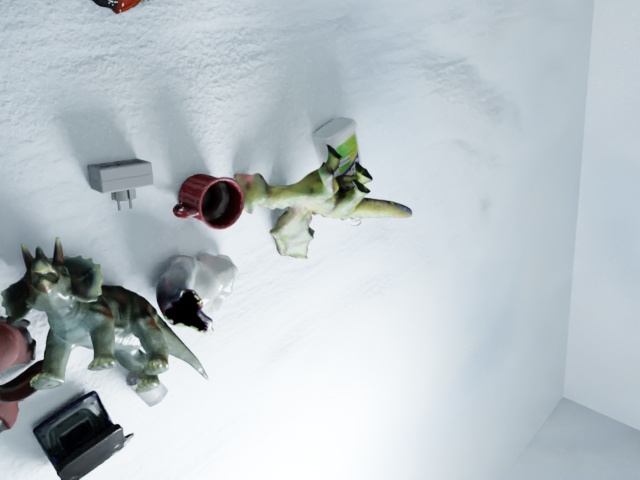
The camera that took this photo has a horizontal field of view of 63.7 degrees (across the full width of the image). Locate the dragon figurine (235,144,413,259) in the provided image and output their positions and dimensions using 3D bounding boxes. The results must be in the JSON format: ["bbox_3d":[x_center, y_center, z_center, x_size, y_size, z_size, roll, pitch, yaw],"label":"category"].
[{"bbox_3d":[0.003,-0.054,1.080,0.406,0.125,0.240,29,115,-37],"label":"dragon figurine"}]

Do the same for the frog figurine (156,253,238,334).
[{"bbox_3d":[-0.220,0.077,0.932,0.135,0.122,0.163,57,26,-30],"label":"frog figurine"}]
